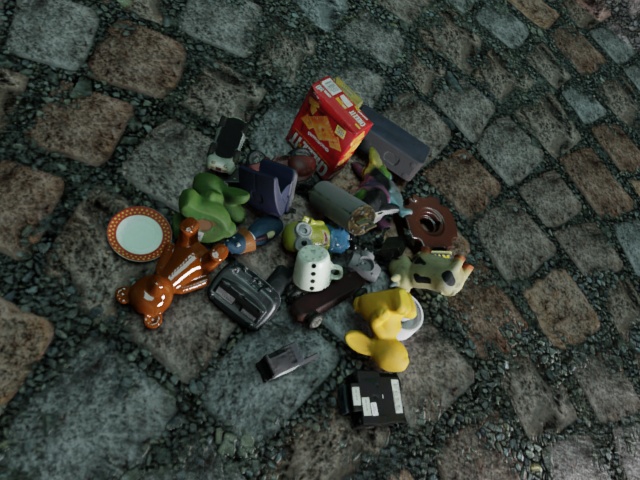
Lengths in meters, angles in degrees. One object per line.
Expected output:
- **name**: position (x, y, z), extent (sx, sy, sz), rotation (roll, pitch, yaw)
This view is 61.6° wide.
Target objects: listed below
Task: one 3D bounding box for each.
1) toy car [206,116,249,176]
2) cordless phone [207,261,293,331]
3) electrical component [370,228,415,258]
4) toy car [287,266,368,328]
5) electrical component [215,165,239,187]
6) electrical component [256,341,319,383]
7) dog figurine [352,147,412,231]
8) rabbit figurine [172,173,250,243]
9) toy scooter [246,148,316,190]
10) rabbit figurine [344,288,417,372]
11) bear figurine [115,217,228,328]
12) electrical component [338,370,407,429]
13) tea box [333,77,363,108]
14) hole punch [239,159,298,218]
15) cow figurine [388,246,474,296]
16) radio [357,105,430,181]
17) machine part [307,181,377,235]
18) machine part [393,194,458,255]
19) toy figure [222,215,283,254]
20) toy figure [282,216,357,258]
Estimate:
- **toy car**: position (-0.221, -0.232, 1.289), extent (0.073, 0.056, 0.202), rotation (16, 44, -9)
- **cordless phone**: position (-0.138, 0.090, 1.156), extent (0.146, 0.088, 0.184), rotation (38, 43, 0)
- **electrical component**: position (0.180, 0.006, 1.329), extent (0.078, 0.102, 0.045), rotation (-44, 122, -44)
- **toy car**: position (0.019, 0.128, 1.211), extent (0.202, 0.053, 0.089), rotation (-25, 55, -35)
- **electrical component**: position (-0.214, -0.148, 1.276), extent (0.063, 0.021, 0.094), rotation (0, 58, -25)
- **electrical component**: position (-0.063, 0.242, 1.095), extent (0.119, 0.075, 0.048), rotation (-21, 73, -28)
- **dog figurine**: position (0.129, -0.136, 1.373), extent (0.191, 0.108, 0.219), rotation (5, 55, -43)
- **rabbit figurine**: position (-0.236, -0.088, 1.179), extent (0.159, 0.121, 0.170), rotation (8, 45, -13)
- **toy scooter**: position (-0.085, -0.154, 1.309), extent (0.184, 0.075, 0.135), rotation (-6, 66, -24)
- **rabbit figurine**: position (0.134, 0.198, 1.155), extent (0.162, 0.122, 0.173), rotation (-12, 78, 7)
- **bear figurine**: position (-0.294, 0.067, 1.058), extent (0.120, 0.132, 0.196), rotation (43, 48, 4)
- **electrical component**: position (0.107, 0.335, 1.132), extent (0.134, 0.058, 0.115), rotation (8, 58, -21)
- **tea box**: position (0.028, -0.325, 1.398), extent (0.098, 0.169, 0.068), rotation (45, 56, 2)
- **hole punch**: position (-0.122, -0.114, 1.209), extent (0.142, 0.115, 0.092), rotation (20, 22, 25)
- **cow figurine**: position (0.248, 0.084, 1.276), extent (0.085, 0.195, 0.127), rotation (45, 67, -43)
- **radio**: position (0.186, -0.266, 1.478), extent (0.229, 0.073, 0.131), rotation (32, 38, -4)
- **machine part**: position (0.049, -0.077, 1.258), extent (0.079, 0.079, 0.243), rotation (-15, 31, -31)
- **machine part**: position (0.282, -0.038, 1.424), extent (0.179, 0.056, 0.179), rotation (11, 60, -20)
- **toy figure**: position (-0.151, -0.008, 1.203), extent (0.154, 0.064, 0.057), rotation (-31, 102, -34)
- **toy figure**: position (-0.002, 0.000, 1.257), extent (0.180, 0.089, 0.082), rotation (2, 64, -33)
